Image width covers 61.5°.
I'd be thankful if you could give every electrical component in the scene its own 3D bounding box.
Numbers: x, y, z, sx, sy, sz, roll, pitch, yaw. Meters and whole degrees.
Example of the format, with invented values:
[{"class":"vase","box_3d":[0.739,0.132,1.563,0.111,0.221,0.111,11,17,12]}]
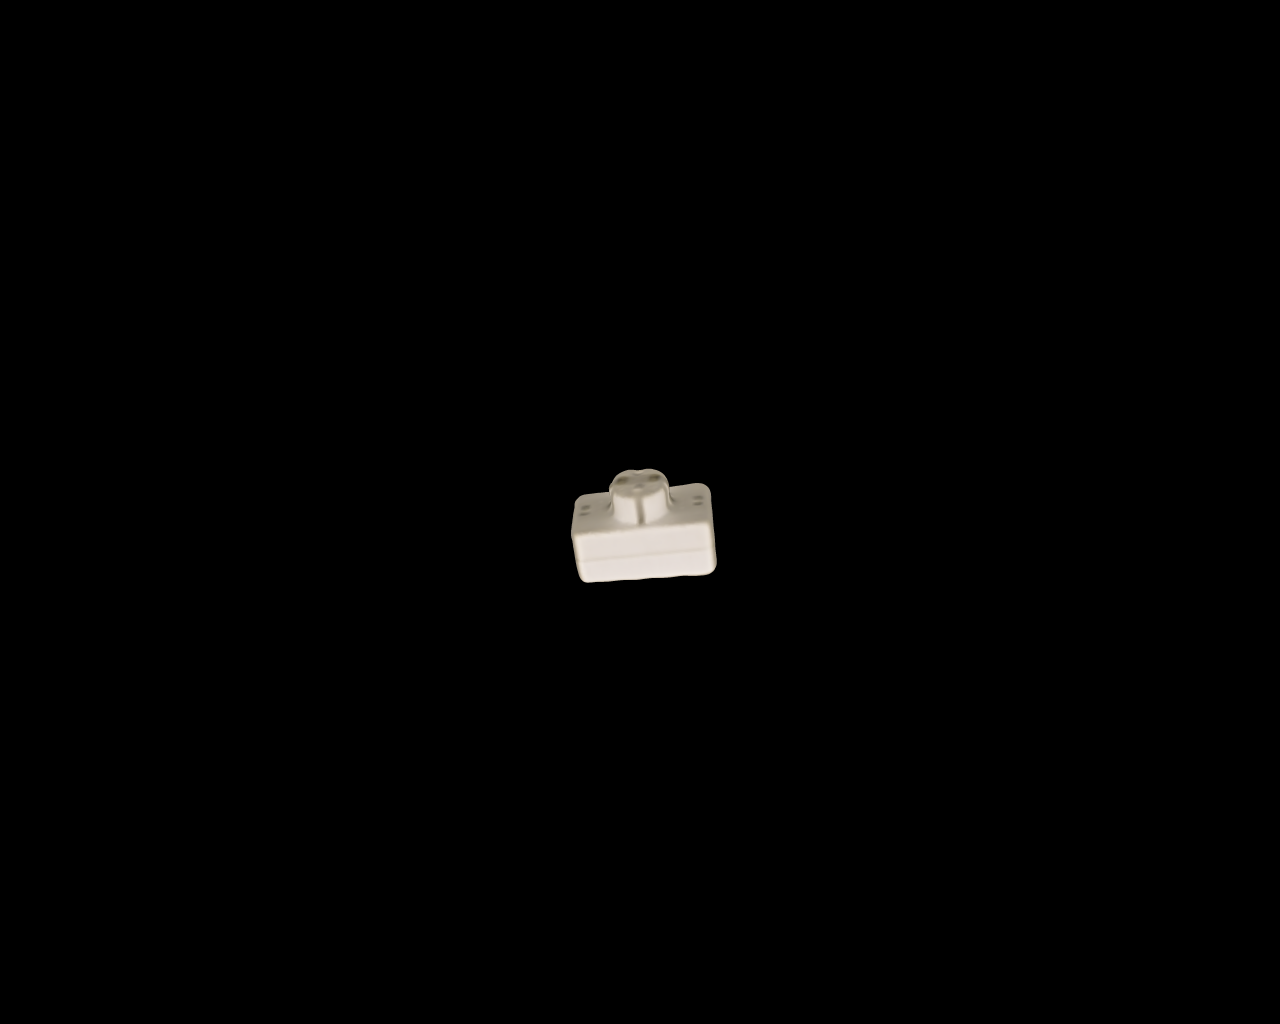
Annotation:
[{"class":"electrical component","box_3d":[0.001,-0.003,0.650,0.083,0.075,0.047,-5,31,3]}]
